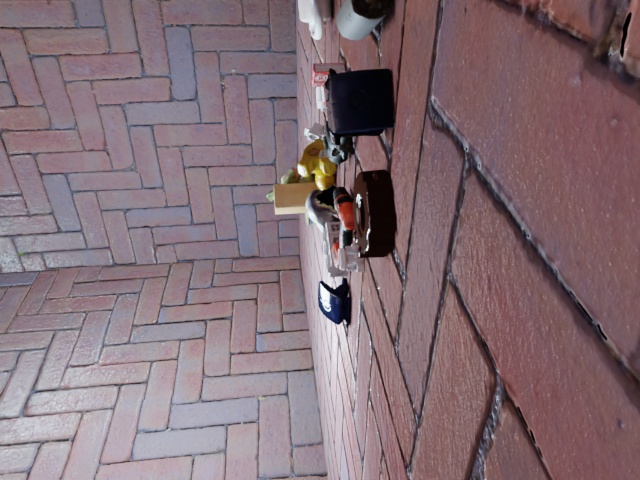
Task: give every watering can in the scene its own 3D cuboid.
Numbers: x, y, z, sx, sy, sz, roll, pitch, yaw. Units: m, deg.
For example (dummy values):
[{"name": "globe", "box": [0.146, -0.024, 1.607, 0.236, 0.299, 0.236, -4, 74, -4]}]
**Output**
[{"name": "watering can", "box": [-0.019, -0.752, 1.626, 0.353, 0.104, 0.220, -102, 10, -67]}]

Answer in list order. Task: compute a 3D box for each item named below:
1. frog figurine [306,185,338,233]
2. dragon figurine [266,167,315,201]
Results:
[{"name": "frog figurine", "box": [0.005, -0.085, 1.682, 0.140, 0.123, 0.156, 62, 150, 29]}, {"name": "dragon figurine", "box": [-0.092, -0.197, 2.025, 0.405, 0.243, 0.123, 115, 146, -74]}]
